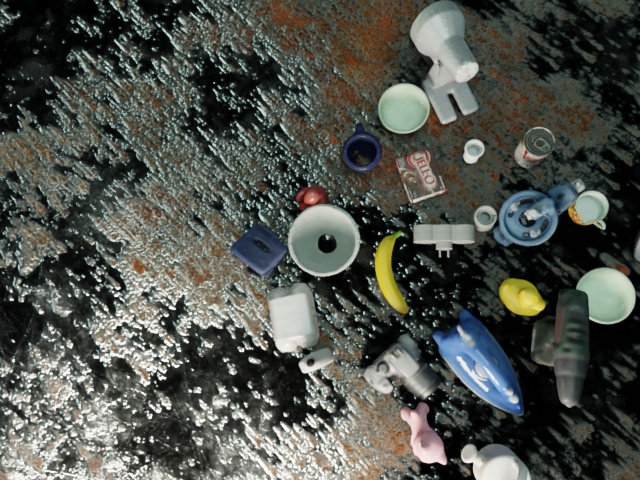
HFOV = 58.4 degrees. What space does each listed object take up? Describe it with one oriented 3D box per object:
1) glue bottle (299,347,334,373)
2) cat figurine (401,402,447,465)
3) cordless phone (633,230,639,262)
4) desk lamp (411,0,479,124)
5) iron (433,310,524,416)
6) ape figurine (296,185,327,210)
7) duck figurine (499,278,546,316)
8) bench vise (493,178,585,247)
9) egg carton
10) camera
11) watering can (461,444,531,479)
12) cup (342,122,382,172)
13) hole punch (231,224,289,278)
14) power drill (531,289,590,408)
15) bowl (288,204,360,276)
[{"bbox_3d":[-0.014,0.266,1.250,0.078,0.173,0.037,-27,79,2],"label":"glue bottle"},{"bbox_3d":[0.222,0.420,1.229,0.067,0.118,0.128,-22,79,3],"label":"cat figurine"},{"bbox_3d":[0.762,0.004,1.202,0.147,0.185,0.094,9,82,8],"label":"cordless phone"},{"bbox_3d":[0.294,-0.404,1.302,0.118,0.213,0.203,-24,79,2],"label":"desk lamp"},{"bbox_3d":[0.361,0.276,1.225,0.118,0.141,0.258,-39,79,-1],"label":"iron"},{"bbox_3d":[-0.017,-0.098,1.349,0.076,0.092,0.077,-43,79,-2],"label":"ape figurine"},{"bbox_3d":[0.451,0.124,1.267,0.104,0.086,0.077,35,86,10],"label":"duck figurine"},{"bbox_3d":[0.473,-0.079,1.229,0.121,0.220,0.207,38,87,11],"label":"bench vise"},{"bbox_3d":[-0.060,0.178,1.322,0.107,0.069,0.150,-13,80,4],"label":"egg carton"},{"bbox_3d":[0.187,0.295,1.261,0.143,0.101,0.136,-45,79,-2],"label":"camera"},{"bbox_3d":[0.368,0.483,1.164,0.172,0.194,0.101,13,83,8],"label":"watering can"},{"bbox_3d":[0.099,-0.210,1.353,0.091,0.095,0.118,-7,80,5],"label":"cup"},{"bbox_3d":[-0.140,0.020,1.344,0.108,0.091,0.101,38,87,10],"label":"hole punch"},{"bbox_3d":[0.501,0.219,1.185,0.075,0.208,0.230,8,82,8],"label":"power drill"},{"bbox_3d":[0.012,0.005,1.339,0.167,0.075,0.167,-1,81,6],"label":"bowl"}]
